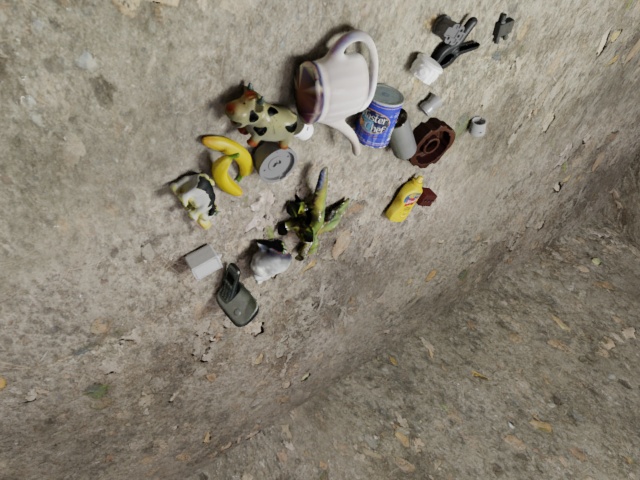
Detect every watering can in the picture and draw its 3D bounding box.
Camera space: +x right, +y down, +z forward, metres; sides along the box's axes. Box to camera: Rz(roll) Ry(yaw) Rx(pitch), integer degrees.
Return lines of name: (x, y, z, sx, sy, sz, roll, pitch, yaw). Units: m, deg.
watering can: (0.043, -0.331, 1.251, 0.226, 0.106, 0.339, -20, 135, -27)

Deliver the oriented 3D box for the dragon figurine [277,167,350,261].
dragon figurine: (0.005, -0.080, 1.596, 0.246, 0.123, 0.402, -28, 154, -51)

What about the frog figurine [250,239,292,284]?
frog figurine: (-0.161, 0.083, 1.586, 0.139, 0.123, 0.157, -23, 139, -59)
